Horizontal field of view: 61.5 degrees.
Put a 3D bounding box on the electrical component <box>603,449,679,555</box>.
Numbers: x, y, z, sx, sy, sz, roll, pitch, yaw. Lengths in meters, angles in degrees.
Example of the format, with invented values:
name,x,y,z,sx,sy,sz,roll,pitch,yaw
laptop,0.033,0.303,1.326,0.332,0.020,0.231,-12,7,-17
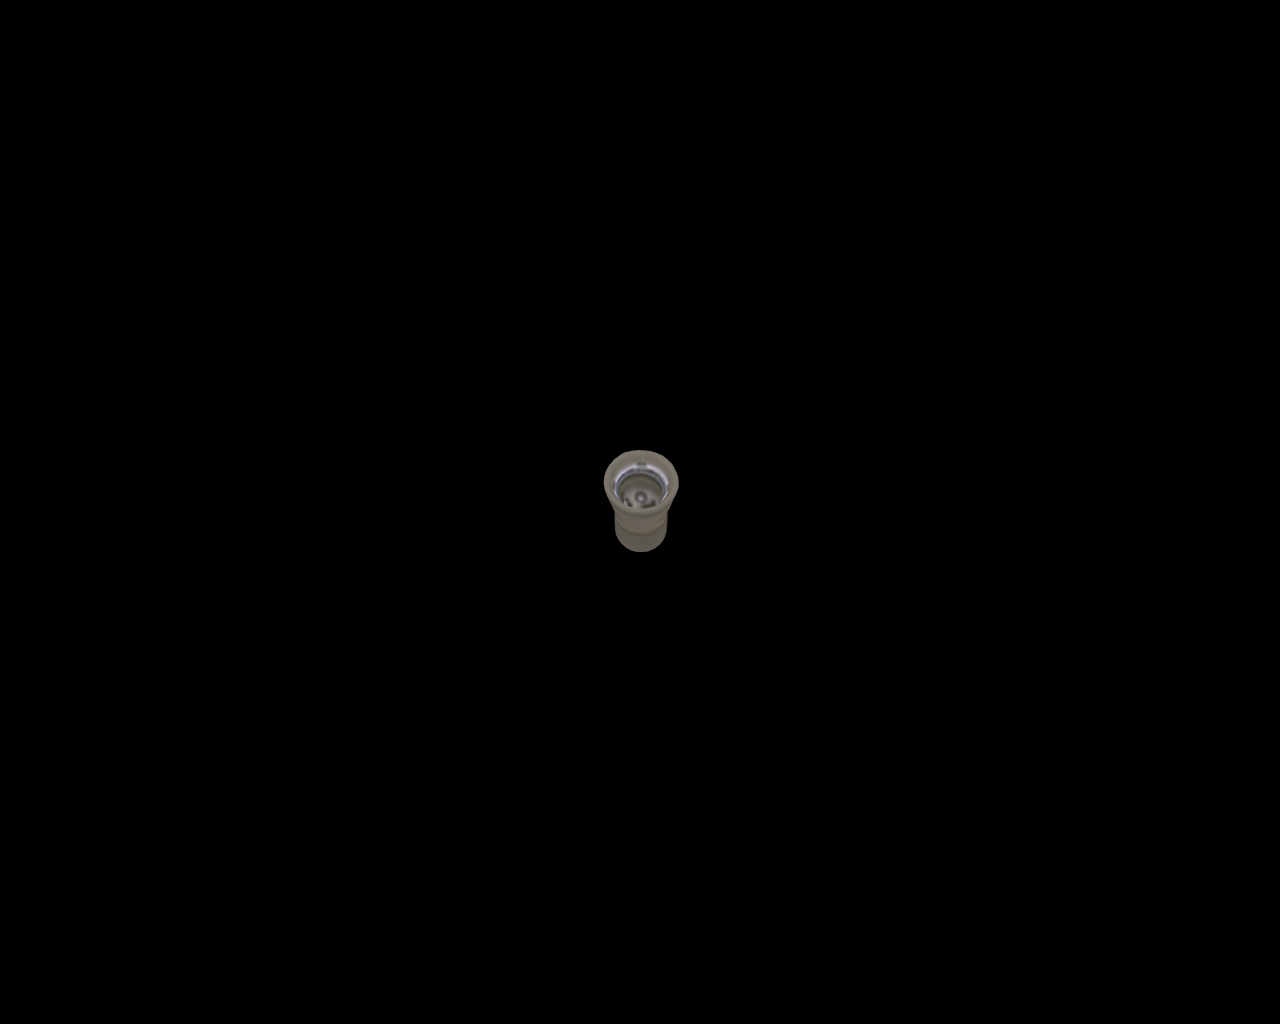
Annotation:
name,x,y,z,sx,sy,sz,roll,pitch,yaw
electrical component,0.001,-0.003,0.650,0.044,0.044,0.065,0,-30,0
